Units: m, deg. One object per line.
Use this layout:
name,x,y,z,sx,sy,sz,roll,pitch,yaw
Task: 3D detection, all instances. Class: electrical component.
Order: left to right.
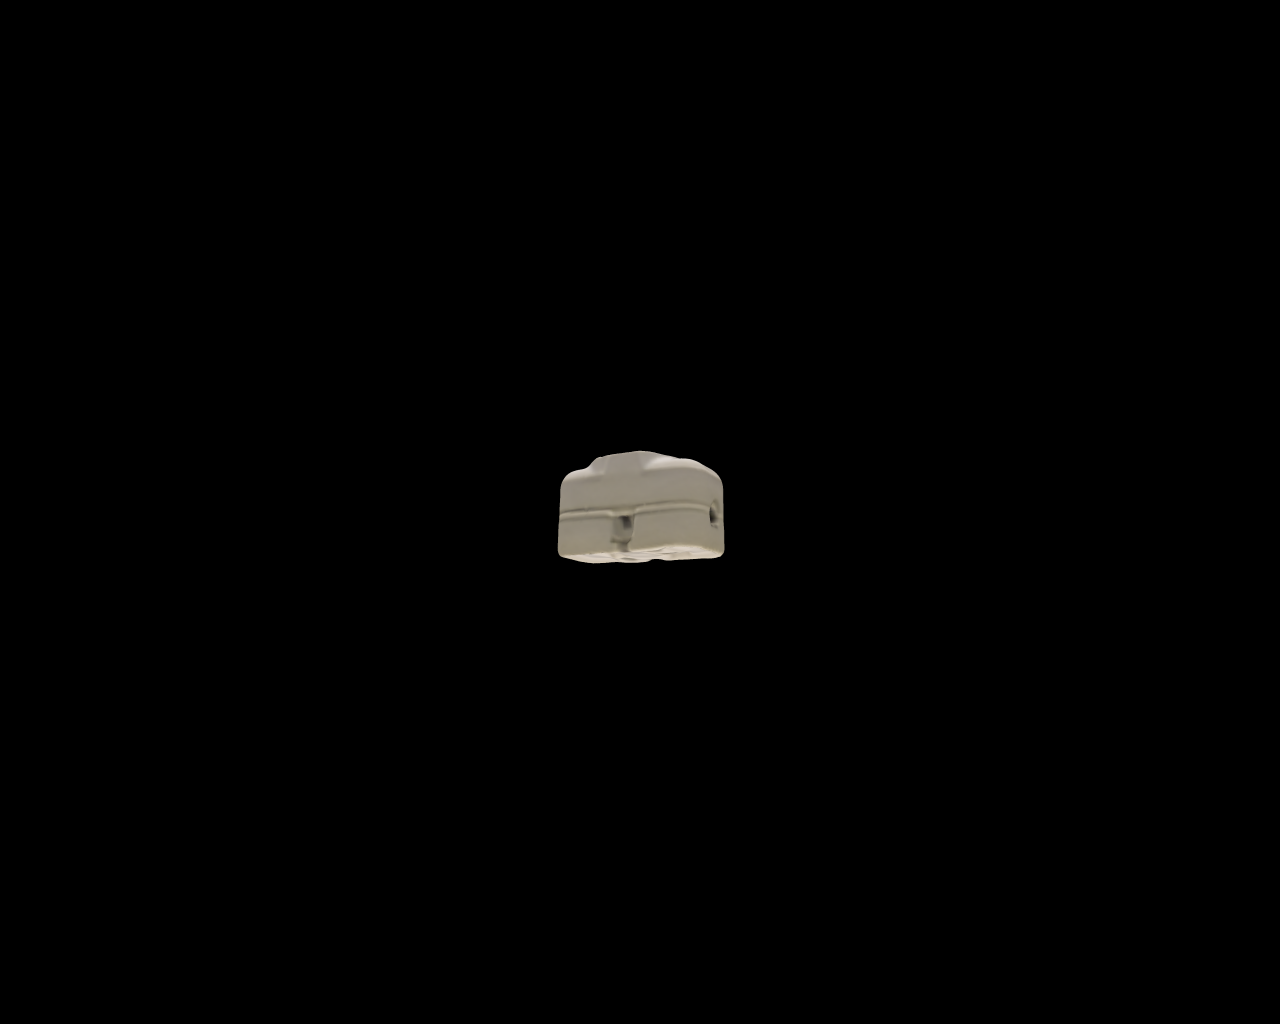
electrical component,0.001,-0.003,0.650,0.095,0.059,0.053,-5,-11,24
